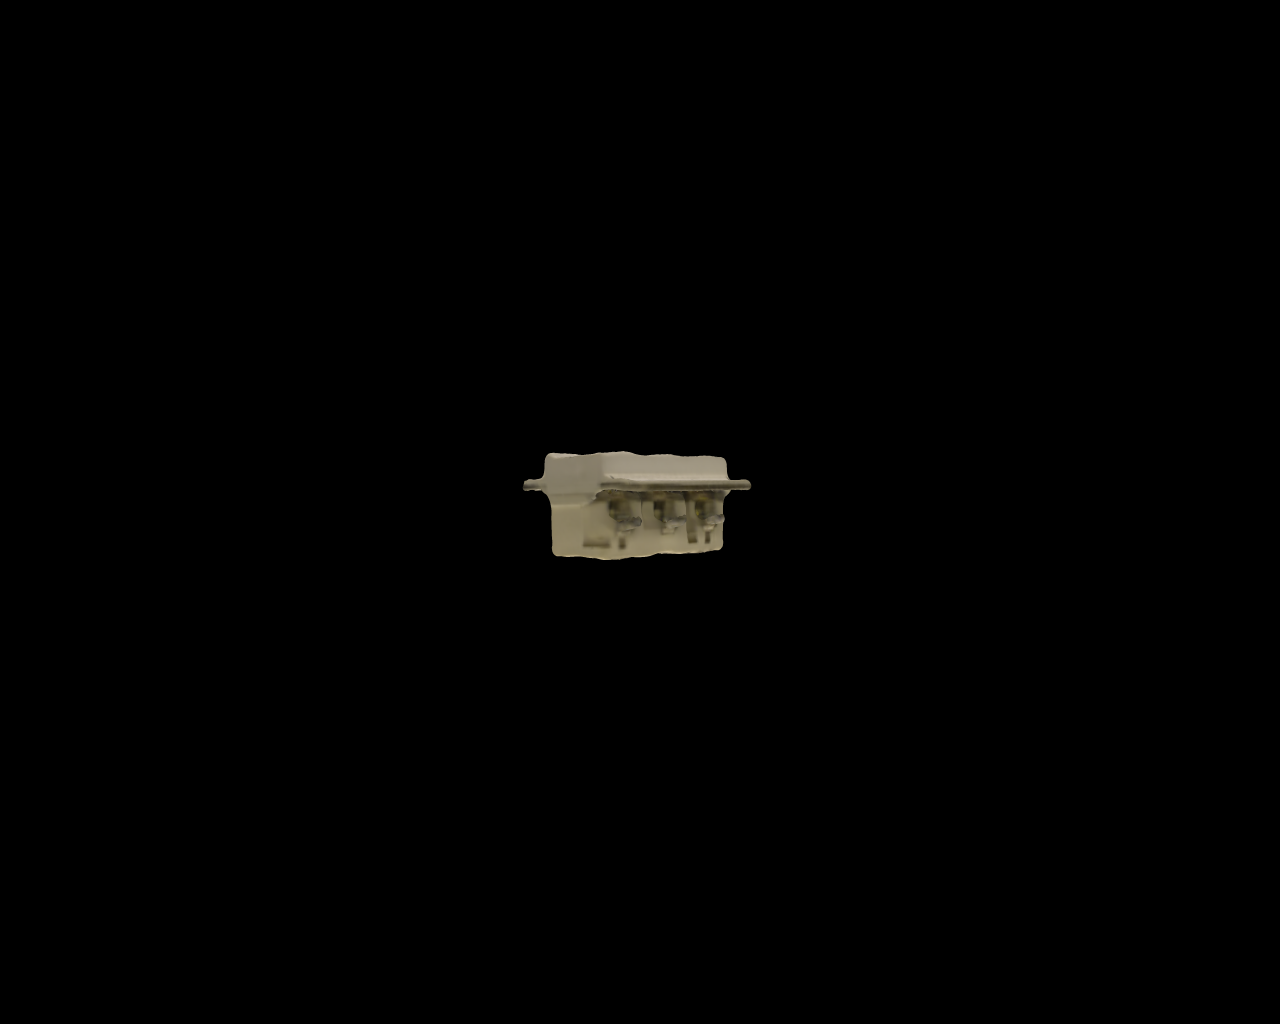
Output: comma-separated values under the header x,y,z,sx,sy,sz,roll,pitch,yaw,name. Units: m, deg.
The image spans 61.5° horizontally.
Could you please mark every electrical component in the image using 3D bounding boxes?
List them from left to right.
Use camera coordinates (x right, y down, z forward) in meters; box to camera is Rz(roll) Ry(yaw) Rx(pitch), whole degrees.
x,y,z,sx,sy,sz,roll,pitch,yaw,name
0.001,-0.003,0.650,0.079,0.063,0.121,0,0,39,electrical component
